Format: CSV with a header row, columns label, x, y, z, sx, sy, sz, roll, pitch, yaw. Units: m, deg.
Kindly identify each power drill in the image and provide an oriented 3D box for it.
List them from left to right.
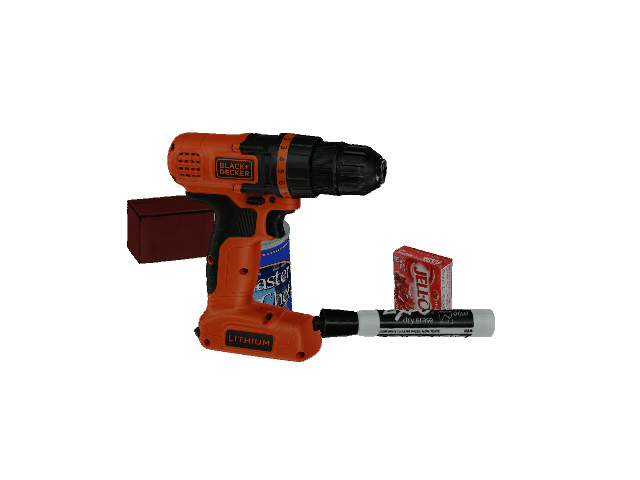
label,x,y,z,sx,sy,sz,roll,pitch,yaw
power drill,-0.036,0.003,0.886,0.185,0.188,0.057,6,16,19

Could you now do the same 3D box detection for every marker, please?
label,x,y,z,sx,sy,sz,roll,pitch,yaw
marker,0.054,0.054,0.698,0.121,0.020,0.020,1,0,-12

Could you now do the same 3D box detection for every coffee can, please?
label,x,y,z,sx,sy,sz,roll,pitch,yaw
coffee can,-0.087,0.049,1.334,0.103,0.140,0.103,-1,26,0

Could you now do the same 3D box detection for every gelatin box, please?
label,x,y,z,sx,sy,sz,roll,pitch,yaw
gelatin box,0.130,0.057,1.359,0.073,0.089,0.030,18,34,35

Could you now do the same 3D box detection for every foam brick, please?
label,x,y,z,sx,sy,sz,roll,pitch,yaw
foam brick,-0.152,-0.013,1.074,0.078,0.051,0.053,-6,21,-23
